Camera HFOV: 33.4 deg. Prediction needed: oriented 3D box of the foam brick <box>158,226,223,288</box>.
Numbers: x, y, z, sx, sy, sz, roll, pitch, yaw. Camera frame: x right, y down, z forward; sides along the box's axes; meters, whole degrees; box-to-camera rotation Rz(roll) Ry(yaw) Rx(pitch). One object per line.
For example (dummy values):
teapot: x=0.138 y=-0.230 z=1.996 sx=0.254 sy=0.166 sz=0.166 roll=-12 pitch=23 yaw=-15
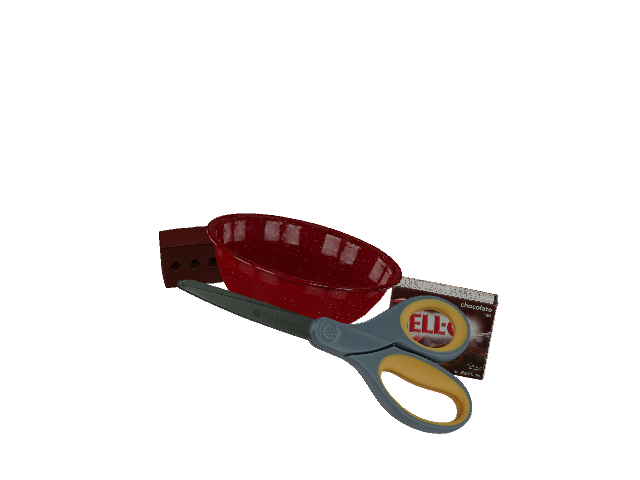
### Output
foam brick: x=-0.149 y=0.018 z=1.251 sx=0.078 sy=0.053 sz=0.051 roll=-7 pitch=27 yaw=-8

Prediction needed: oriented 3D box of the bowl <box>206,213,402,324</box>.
bowl: x=-0.018 y=0.031 z=0.860 sx=0.162 sy=0.055 sz=0.162 roll=13 pitch=16 yaw=-4

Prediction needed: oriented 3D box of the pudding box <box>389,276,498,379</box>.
pudding box: x=0.127 y=0.092 z=1.140 sx=0.113 sy=0.090 sz=0.039 roll=9 pitch=22 yaw=7

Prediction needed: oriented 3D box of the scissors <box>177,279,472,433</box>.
scissors: x=0.017 y=0.047 z=0.666 sx=0.201 sy=0.096 sz=0.016 roll=35 pitch=-30 yaw=-10
